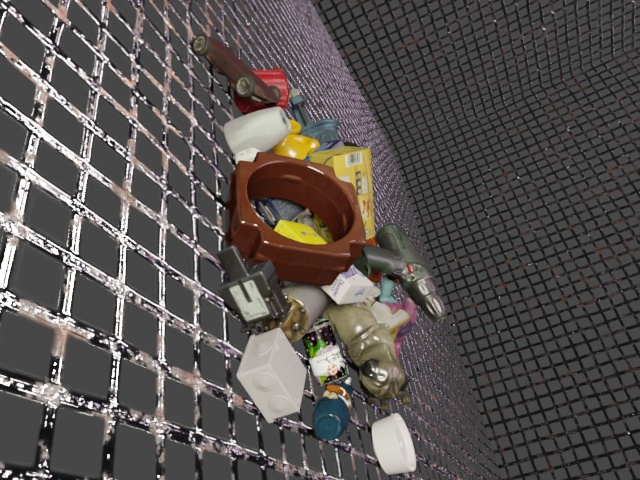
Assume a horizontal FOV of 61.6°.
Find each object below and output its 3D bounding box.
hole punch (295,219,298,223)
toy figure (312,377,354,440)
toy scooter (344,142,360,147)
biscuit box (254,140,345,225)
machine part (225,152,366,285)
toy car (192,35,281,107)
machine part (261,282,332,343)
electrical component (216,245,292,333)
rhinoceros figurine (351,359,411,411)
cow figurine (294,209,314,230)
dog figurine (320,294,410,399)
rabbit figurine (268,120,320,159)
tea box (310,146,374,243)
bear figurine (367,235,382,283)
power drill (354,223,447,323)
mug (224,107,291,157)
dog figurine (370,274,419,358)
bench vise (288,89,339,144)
[{"bbox_3d":[0.001,-0.058,1.179,0.142,0.092,0.115,-92,158,-60],"label":"hole punch"},{"bbox_3d":[0.024,0.266,0.864,0.058,0.064,0.154,30,10,6],"label":"toy figure"},{"bbox_3d":[0.063,-0.128,1.170,0.183,0.075,0.135,31,67,-71],"label":"toy scooter"},{"bbox_3d":[-0.025,-0.108,0.995,0.203,0.059,0.062,-43,116,-27],"label":"biscuit box"},{"bbox_3d":[-0.041,-0.033,0.827,0.201,0.087,0.201,9,45,-20],"label":"machine part"},{"bbox_3d":[-0.151,-0.299,0.968,0.202,0.053,0.089,47,20,23],"label":"toy car"},{"bbox_3d":[-0.033,0.103,0.866,0.079,0.079,0.243,66,15,-3],"label":"machine part"},{"bbox_3d":[-0.097,0.059,0.726,0.119,0.075,0.048,62,18,-10],"label":"electrical component"},{"bbox_3d":[0.130,0.291,1.146,0.190,0.073,0.112,51,24,-45],"label":"rhinoceros figurine"},{"bbox_3d":[-0.003,-0.005,1.053,0.068,0.098,0.167,74,8,-52],"label":"cow figurine"},{"bbox_3d":[0.071,0.167,0.923,0.172,0.121,0.191,43,4,-14],"label":"dog figurine"},{"bbox_3d":[-0.067,-0.195,1.106,0.173,0.122,0.162,39,24,-23],"label":"rabbit figurine"},{"bbox_3d":[0.041,-0.078,0.970,0.098,0.068,0.169,-17,112,-40],"label":"tea box"},{"bbox_3d":[0.065,0.071,1.138,0.196,0.132,0.120,-79,160,-74],"label":"bear figurine"},{"bbox_3d":[0.144,0.063,1.078,0.207,0.086,0.232,2,53,-34],"label":"power drill"},{"bbox_3d":[-0.106,-0.199,0.983,0.080,0.107,0.109,64,18,-16],"label":"mug"},{"bbox_3d":[0.142,0.197,1.192,0.191,0.109,0.219,-37,148,-36],"label":"dog figurine"},{"bbox_3d":[-0.018,-0.240,1.272,0.223,0.129,0.240,78,-12,-79],"label":"bench vise"}]
